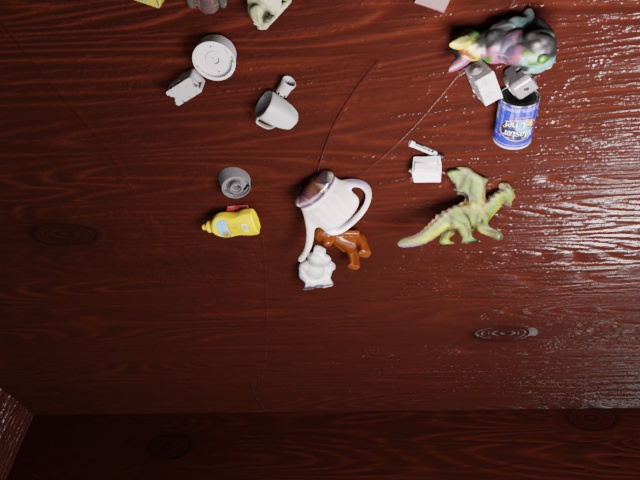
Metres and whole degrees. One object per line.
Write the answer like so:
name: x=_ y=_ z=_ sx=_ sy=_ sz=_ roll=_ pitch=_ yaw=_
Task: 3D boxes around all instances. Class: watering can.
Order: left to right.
watering can: x=0.005 y=-0.083 z=1.651 sx=0.345 sy=0.106 sz=0.221 roll=-41 pitch=123 yaw=11

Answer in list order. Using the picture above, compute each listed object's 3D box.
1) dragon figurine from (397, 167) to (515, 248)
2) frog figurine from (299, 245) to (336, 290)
dragon figurine: x=0.430 y=-0.103 z=1.589 sx=0.411 sy=0.243 sz=0.122 roll=-3 pitch=179 yaw=-14
frog figurine: x=-0.014 y=0.092 z=1.904 sx=0.137 sy=0.124 sz=0.158 roll=-2 pitch=101 yaw=17
